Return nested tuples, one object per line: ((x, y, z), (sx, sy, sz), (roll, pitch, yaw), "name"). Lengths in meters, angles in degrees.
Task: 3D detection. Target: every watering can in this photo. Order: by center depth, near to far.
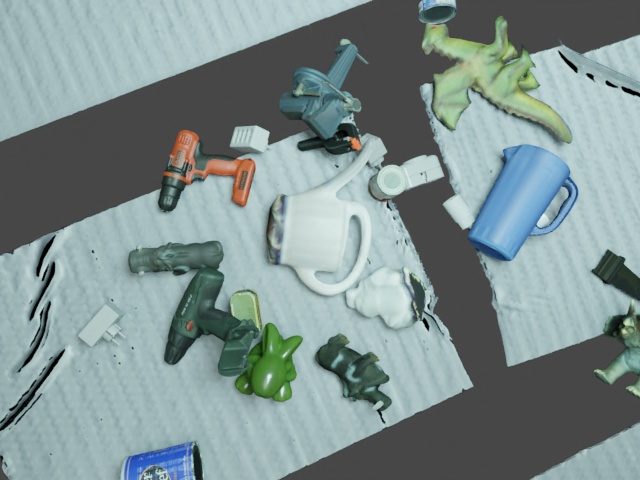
((0.003, -0.055, 1.098), (0.224, 0.104, 0.346), (7, 94, -4), "watering can")

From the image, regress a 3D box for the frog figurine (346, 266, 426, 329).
((0.143, 0.129, 1.118), (0.158, 0.124, 0.137), (-18, 97, 30), "frog figurine")

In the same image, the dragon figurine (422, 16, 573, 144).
((0.375, -0.344, 1.185), (0.241, 0.122, 0.411), (-31, 86, 11), "dragon figurine")
